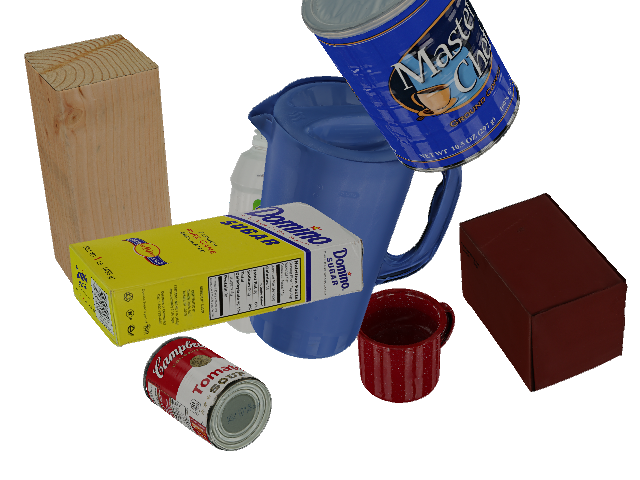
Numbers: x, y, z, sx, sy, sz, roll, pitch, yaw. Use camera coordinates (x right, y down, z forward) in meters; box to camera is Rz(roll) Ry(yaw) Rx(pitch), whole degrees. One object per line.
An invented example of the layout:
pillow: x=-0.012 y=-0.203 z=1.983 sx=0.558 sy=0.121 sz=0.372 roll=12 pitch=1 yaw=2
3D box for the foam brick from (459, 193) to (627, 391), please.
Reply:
foam brick: x=0.108 y=0.024 z=0.524 sx=0.051 sy=0.053 sz=0.078 roll=-18 pitch=41 yaw=-10

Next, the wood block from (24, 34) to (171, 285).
wood block: x=-0.192 y=-0.063 z=0.941 sx=0.090 sy=0.206 sz=0.090 roll=-18 pitch=36 yaw=-25

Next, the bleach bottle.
bleach bottle: x=-0.066 y=-0.014 z=1.322 sx=0.102 sy=0.251 sz=0.068 roll=-10 pitch=25 yaw=-34

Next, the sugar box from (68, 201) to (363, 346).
sugar box: x=-0.069 y=0.018 z=0.715 sx=0.176 sy=0.048 sz=0.093 roll=-14 pitch=26 yaw=-25

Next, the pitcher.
pitcher: x=0.015 y=-0.011 z=0.952 sx=0.144 sy=0.243 sz=0.149 roll=-19 pitch=47 yaw=-35

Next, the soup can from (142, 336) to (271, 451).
soup can: x=-0.099 y=0.132 z=0.925 sx=0.068 sy=0.068 sz=0.102 roll=0 pitch=16 yaw=-42

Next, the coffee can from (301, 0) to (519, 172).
coffee can: x=0.065 y=-0.131 z=0.745 sx=0.103 sy=0.102 sz=0.140 roll=0 pitch=-38 yaw=38

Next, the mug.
mug: x=0.089 y=0.103 z=1.077 sx=0.117 sy=0.081 sz=0.093 roll=-27 pitch=42 yaw=-29
